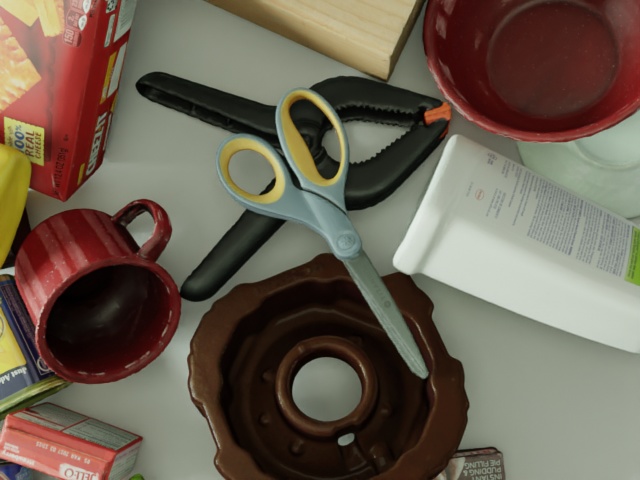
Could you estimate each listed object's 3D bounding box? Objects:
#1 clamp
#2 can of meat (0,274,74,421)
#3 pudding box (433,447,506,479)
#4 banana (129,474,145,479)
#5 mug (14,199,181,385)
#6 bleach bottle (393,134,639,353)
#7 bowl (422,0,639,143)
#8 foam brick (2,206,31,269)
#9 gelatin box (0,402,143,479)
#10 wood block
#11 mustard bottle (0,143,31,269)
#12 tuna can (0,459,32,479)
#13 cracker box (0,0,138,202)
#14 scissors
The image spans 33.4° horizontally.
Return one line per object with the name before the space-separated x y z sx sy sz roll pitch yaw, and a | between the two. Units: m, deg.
clamp | -0.018 -0.066 0.716 0.210 0.036 0.164 -20 74 -4
can of meat | -0.230 0.081 0.713 0.102 0.057 0.084 -27 84 0
pudding box | 0.069 0.188 0.703 0.113 0.039 0.090 -7 88 2
banana | -0.037 0.207 0.686 0.198 0.069 0.037 13 55 21
mug | -0.139 0.022 0.683 0.093 0.082 0.117 32 99 -41
bleach bottle | 0.179 0.026 0.681 0.251 0.068 0.102 26 46 2
bowl | 0.151 -0.130 0.695 0.162 0.055 0.162 -4 74 14
foam brick | -0.240 -0.003 0.718 0.078 0.053 0.051 -14 86 2
gelatin box | -0.160 0.134 0.690 0.073 0.089 0.030 19 87 3
wood block | -0.030 -0.192 0.700 0.206 0.091 0.090 25 89 3
mustard bottle | -0.284 -0.039 0.667 0.191 0.058 0.096 19 92 7
tuna can | -0.231 0.160 0.694 0.086 0.086 0.034 -4 85 2
cracker box | -0.233 -0.140 0.680 0.213 0.072 0.164 22 122 2
scissors | -0.004 0.001 0.672 0.096 0.016 0.202 -15 77 -2
